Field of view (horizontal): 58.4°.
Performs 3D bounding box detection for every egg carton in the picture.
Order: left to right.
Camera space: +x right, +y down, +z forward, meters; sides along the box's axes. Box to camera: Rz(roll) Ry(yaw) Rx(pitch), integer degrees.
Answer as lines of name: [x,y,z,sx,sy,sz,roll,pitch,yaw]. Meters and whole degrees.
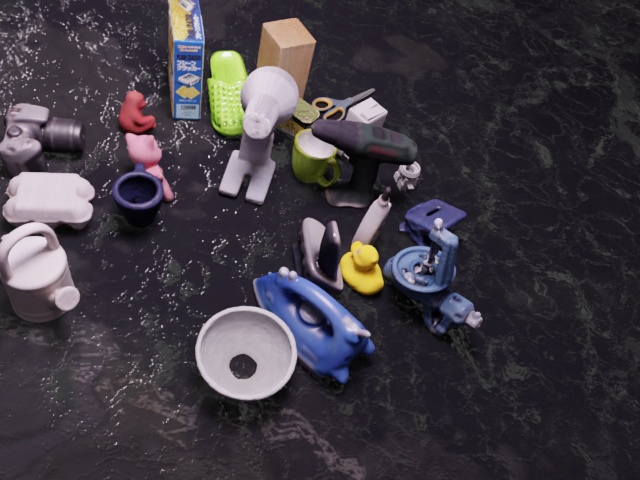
egg carton: [-0.497,-0.071,1.056,0.150,0.069,0.107,-1,55,-16]

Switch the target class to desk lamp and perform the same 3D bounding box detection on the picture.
desk lamp: [-0.123,-0.219,1.173,0.118,0.213,0.203,14,53,-4]

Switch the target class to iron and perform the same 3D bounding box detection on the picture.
iron: [-0.018,0.122,1.001,0.258,0.141,0.119,40,55,14]

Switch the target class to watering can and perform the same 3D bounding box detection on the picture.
watering can: [-0.446,0.047,0.906,0.173,0.194,0.101,22,52,2]

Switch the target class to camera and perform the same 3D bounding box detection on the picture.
camera: [-0.538,-0.202,1.120,0.137,0.101,0.143,2,55,-13]

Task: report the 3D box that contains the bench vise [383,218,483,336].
bench vise: [0.230,0.063,1.062,0.207,0.219,0.122,30,53,8]

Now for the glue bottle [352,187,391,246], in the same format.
glue bottle: [0.112,-0.048,1.139,0.037,0.173,0.078,33,54,10]

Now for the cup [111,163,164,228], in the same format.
cup: [-0.343,-0.079,1.087,0.092,0.095,0.117,0,55,-15]

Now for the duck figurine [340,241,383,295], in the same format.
duck figurine: [0.089,0.050,1.118,0.078,0.086,0.104,-23,64,-28]

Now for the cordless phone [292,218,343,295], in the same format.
cordless phone: [0.010,0.004,1.066,0.094,0.185,0.147,-3,56,-17]

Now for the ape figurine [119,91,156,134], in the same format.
ape figurine: [-0.392,-0.276,1.218,0.076,0.092,0.077,-22,63,-27]

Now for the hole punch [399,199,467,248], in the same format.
hole punch: [0.239,-0.041,1.220,0.109,0.091,0.101,-28,66,-30]

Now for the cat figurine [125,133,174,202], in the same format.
cat figurine: [-0.336,-0.151,1.127,0.067,0.118,0.127,-19,62,-26]

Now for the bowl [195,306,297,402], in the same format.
bowl: [-0.125,0.200,0.959,0.167,0.074,0.167,7,54,-10]

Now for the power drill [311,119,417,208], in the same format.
power drill: [0.076,-0.159,1.187,0.230,0.208,0.075,1,55,-14]
